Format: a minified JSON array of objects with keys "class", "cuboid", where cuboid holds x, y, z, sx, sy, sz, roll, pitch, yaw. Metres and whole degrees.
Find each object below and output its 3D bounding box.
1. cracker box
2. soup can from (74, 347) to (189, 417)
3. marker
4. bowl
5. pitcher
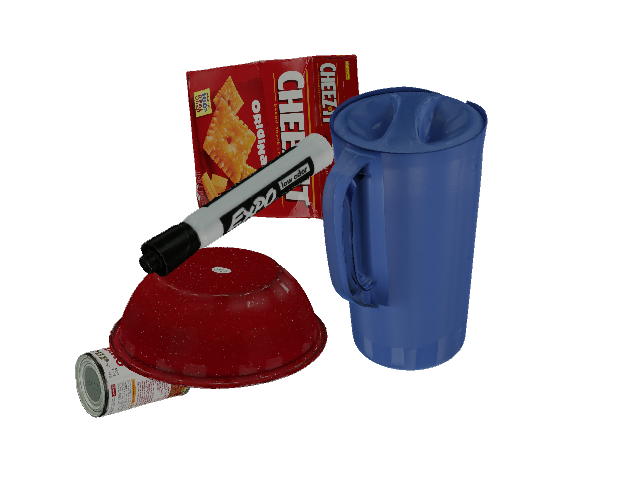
[{"class":"cracker box","cuboid":[-0.053,-0.107,1.135,0.071,0.164,0.214,-10,10,-40]},{"class":"soup can","cuboid":[-0.193,0.139,1.101,0.102,0.068,0.069,-11,7,-38]},{"class":"marker","cuboid":[-0.040,-0.018,0.524,0.120,0.020,0.020,-36,22,-33]},{"class":"bowl","cuboid":[-0.074,0.047,0.784,0.162,0.055,0.162,1,21,-1]},{"class":"pitcher","cuboid":[0.072,-0.002,0.953,0.149,0.243,0.145,-6,31,-4]}]
